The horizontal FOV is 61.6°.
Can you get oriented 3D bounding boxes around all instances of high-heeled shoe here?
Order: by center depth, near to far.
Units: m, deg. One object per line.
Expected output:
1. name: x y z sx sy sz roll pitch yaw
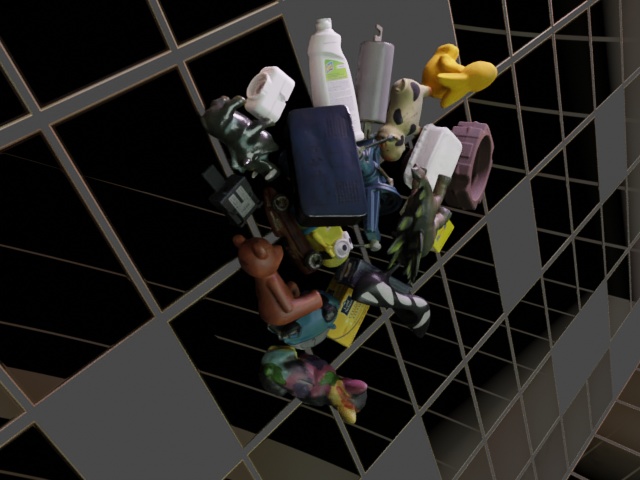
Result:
1. high-heeled shoe: 0.157 0.160 1.176 0.145 0.086 0.248 -39 120 -24

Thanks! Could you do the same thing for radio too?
1. radio: 0.007 -0.140 1.033 0.131 0.073 0.229 -6 75 -13

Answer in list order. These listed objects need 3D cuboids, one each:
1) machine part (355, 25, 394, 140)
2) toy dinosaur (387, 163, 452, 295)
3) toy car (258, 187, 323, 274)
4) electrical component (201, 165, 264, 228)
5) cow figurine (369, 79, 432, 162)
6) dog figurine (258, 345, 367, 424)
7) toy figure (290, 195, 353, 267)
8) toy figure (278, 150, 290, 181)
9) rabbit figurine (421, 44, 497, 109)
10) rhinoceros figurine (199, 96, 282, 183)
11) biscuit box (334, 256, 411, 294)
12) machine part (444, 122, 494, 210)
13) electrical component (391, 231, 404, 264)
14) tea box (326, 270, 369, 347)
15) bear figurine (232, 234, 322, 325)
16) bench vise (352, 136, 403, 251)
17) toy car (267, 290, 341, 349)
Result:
1. machine part: 0.117 -0.344 1.185 0.079 0.079 0.243 -2 101 -42
2. toy dinosaur: 0.220 -0.012 1.239 0.198 0.105 0.470 -60 156 -22
3. toy car: -0.066 -0.016 1.080 0.053 0.089 0.202 -37 112 -19
4. electrical component: -0.169 -0.089 1.016 0.075 0.048 0.119 -48 130 -22
5. cow figurine: 0.185 -0.279 1.258 0.127 0.086 0.194 7 99 -49
6. dog figurine: -0.005 0.309 1.149 0.191 0.219 0.108 29 78 -43
7. toy figure: -0.004 -0.025 1.120 0.082 0.089 0.180 -44 99 -24
8. toy figure: -0.024 -0.135 1.129 0.154 0.064 0.058 32 35 -41
9. rabbit figurine: 0.336 -0.397 1.303 0.162 0.173 0.121 -40 128 -33
10. rhinoceros figurine: -0.137 -0.183 1.002 0.190 0.073 0.112 42 71 -40
11. biscuit box: 0.123 0.100 1.223 0.202 0.059 0.063 30 79 -41
12. machine part: 0.387 -0.195 1.424 0.201 0.087 0.201 35 71 -58
13. electrical component: 0.217 0.017 1.393 0.102 0.045 0.078 31 108 -39
14. tea box: 0.058 0.154 1.266 0.098 0.068 0.169 35 78 -42
15. bear figurine: -0.091 0.067 1.080 0.132 0.120 0.195 -27 113 -34
16. bench vise: 0.114 -0.096 1.186 0.223 0.129 0.240 63 26 -60
17. toy car: -0.030 0.185 1.169 0.162 0.109 0.102 -29 122 -30
